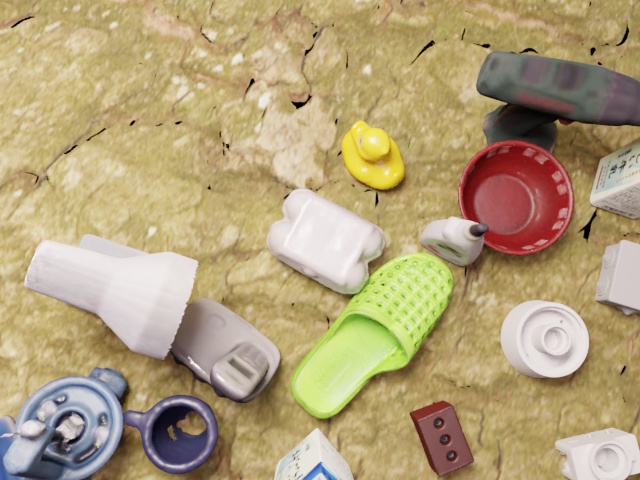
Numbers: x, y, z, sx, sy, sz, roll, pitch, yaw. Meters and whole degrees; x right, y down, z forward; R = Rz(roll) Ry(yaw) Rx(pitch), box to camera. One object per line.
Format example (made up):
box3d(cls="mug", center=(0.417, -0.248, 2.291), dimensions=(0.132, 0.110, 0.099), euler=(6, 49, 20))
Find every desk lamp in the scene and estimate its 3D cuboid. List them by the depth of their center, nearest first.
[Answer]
box3d(cls="desk lamp", center=(-0.240, 0.059, 0.688), dimensions=(0.203, 0.213, 0.118), euler=(18, 82, 0))

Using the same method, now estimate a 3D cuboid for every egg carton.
box3d(cls="egg carton", center=(0.007, 0.003, 0.779), dimensions=(0.150, 0.069, 0.107), euler=(27, 82, 2))

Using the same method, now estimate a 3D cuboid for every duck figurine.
box3d(cls="duck figurine", center=(0.077, -0.121, 0.792), dimensions=(0.077, 0.086, 0.104), euler=(-41, 85, -7))

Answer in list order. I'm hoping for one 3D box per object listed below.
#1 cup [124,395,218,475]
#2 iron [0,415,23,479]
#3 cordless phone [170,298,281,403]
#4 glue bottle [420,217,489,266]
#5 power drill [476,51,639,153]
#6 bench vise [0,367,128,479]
box3d(cls="cup", center=(-0.182, 0.235, 0.725), dimensions=(0.117, 0.095, 0.092), euler=(16, 82, 0))
box3d(cls="iron", center=(-0.427, 0.350, 0.675), dimensions=(0.118, 0.141, 0.258), euler=(6, 82, -1))
box3d(cls="cordless phone", center=(-0.125, 0.136, 0.696), dimensions=(0.147, 0.185, 0.094), euler=(34, 82, 3))
box3d(cls="glue bottle", center=(0.182, -0.003, 0.736), dimensions=(0.078, 0.173, 0.037), euler=(27, 82, 2))
box3d(cls="power drill", center=(0.305, -0.168, 0.746), dimensions=(0.229, 0.208, 0.076), euler=(17, 82, 0))
box3d(cls="bench vise", center=(-0.300, 0.256, 0.654), dimensions=(0.121, 0.219, 0.207), euler=(7, 82, -1))
